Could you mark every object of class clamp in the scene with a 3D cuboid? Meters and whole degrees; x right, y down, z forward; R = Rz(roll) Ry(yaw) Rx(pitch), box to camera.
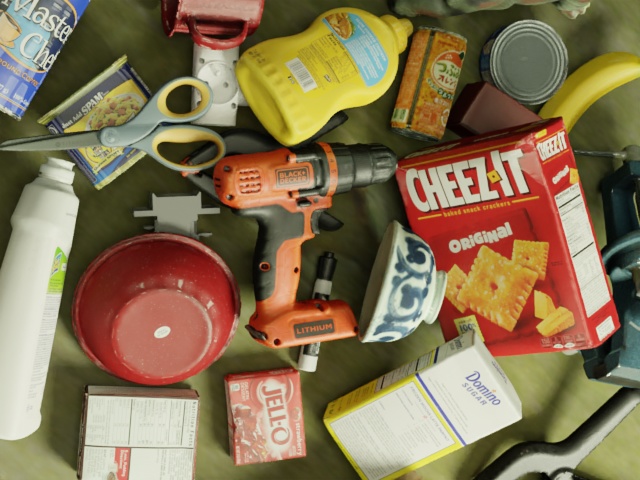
[{"bbox_3d":[0.255,0.237,1.124,0.210,0.036,0.164,-8,111,-7],"label":"clamp"},{"bbox_3d":[-0.049,-0.078,1.040,0.171,0.039,0.120,9,90,-18],"label":"clamp"}]

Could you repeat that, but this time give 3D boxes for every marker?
[{"bbox_3d":[-0.002,0.071,1.072,0.020,0.020,0.121,11,92,-14],"label":"marker"}]

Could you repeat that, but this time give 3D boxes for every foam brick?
[{"bbox_3d":[0.175,-0.119,1.082,0.078,0.053,0.051,31,87,-15],"label":"foam brick"}]

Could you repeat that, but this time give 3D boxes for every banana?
[{"bbox_3d":[0.262,-0.130,1.098,0.198,0.070,0.037,-45,138,0],"label":"banana"}]

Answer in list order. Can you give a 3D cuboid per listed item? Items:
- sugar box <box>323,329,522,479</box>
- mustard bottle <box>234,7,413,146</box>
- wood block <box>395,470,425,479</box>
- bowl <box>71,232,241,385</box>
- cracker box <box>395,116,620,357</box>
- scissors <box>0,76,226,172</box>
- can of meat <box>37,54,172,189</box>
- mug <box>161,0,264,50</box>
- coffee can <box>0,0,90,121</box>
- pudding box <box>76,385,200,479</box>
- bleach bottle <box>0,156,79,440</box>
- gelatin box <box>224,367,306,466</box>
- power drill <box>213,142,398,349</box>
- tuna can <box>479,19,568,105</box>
[{"bbox_3d":[0.100,0.168,1.053,0.176,0.048,0.093,-30,103,18],"label":"sugar box"},{"bbox_3d":[0.018,-0.170,1.022,0.191,0.058,0.096,-32,85,-29],"label":"mustard bottle"},{"bbox_3d":[0.027,0.318,1.061,0.206,0.091,0.090,-26,100,-10],"label":"wood block"},{"bbox_3d":[-0.150,0.077,0.997,0.162,0.055,0.162,-5,112,-12],"label":"bowl"},{"bbox_3d":[0.177,0.005,1.033,0.071,0.164,0.214,-28,103,-48],"label":"cracker box"},{"bbox_3d":[-0.179,-0.111,0.960,0.201,0.016,0.096,9,91,-20],"label":"scissors"},{"bbox_3d":[-0.196,-0.109,0.995,0.102,0.057,0.084,-39,104,-7],"label":"can of meat"},{"bbox_3d":[-0.097,-0.223,0.985,0.081,0.093,0.117,1,56,-19],"label":"mug"},{"bbox_3d":[-0.276,-0.192,0.946,0.102,0.103,0.140,30,87,-14],"label":"coffee can"},{"bbox_3d":[-0.175,0.189,1.032,0.113,0.039,0.090,5,93,-15],"label":"pudding box"},{"bbox_3d":[-0.266,0.049,0.974,0.068,0.102,0.251,13,87,-3],"label":"bleach bottle"},{"bbox_3d":[-0.054,0.175,1.062,0.073,0.030,0.089,-5,96,-13],"label":"gelatin box"},{"bbox_3d":[-0.007,0.001,1.018,0.184,0.057,0.188,-8,99,-21],"label":"power drill"},{"bbox_3d":[0.208,-0.181,1.094,0.086,0.034,0.086,-1,95,-13],"label":"tuna can"}]
